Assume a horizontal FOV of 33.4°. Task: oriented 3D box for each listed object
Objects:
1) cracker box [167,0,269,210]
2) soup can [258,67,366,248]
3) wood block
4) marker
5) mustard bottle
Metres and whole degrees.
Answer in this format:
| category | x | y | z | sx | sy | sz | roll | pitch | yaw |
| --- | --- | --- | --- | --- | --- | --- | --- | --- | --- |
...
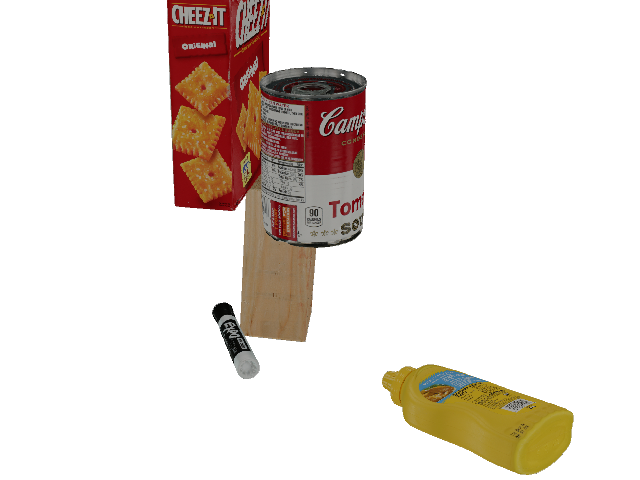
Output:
| category | x | y | z | sx | sy | sz | roll | pitch | yaw |
| --- | --- | --- | --- | --- | --- | --- | --- | --- | --- |
| cracker box | -0.097 | -0.157 | 1.084 | 0.072 | 0.214 | 0.164 | 5 | 22 | 9 |
| soup can | -0.005 | -0.054 | 0.691 | 0.068 | 0.102 | 0.068 | 0 | 23 | 0 |
| wood block | -0.052 | 0.016 | 1.386 | 0.090 | 0.206 | 0.090 | 5 | 24 | 2 |
| marker | -0.073 | 0.082 | 0.907 | 0.020 | 0.020 | 0.121 | 0 | 19 | -16 |
| mustard bottle | 0.137 | 0.162 | 1.022 | 0.192 | 0.058 | 0.096 | 17 | 23 | 41 |
